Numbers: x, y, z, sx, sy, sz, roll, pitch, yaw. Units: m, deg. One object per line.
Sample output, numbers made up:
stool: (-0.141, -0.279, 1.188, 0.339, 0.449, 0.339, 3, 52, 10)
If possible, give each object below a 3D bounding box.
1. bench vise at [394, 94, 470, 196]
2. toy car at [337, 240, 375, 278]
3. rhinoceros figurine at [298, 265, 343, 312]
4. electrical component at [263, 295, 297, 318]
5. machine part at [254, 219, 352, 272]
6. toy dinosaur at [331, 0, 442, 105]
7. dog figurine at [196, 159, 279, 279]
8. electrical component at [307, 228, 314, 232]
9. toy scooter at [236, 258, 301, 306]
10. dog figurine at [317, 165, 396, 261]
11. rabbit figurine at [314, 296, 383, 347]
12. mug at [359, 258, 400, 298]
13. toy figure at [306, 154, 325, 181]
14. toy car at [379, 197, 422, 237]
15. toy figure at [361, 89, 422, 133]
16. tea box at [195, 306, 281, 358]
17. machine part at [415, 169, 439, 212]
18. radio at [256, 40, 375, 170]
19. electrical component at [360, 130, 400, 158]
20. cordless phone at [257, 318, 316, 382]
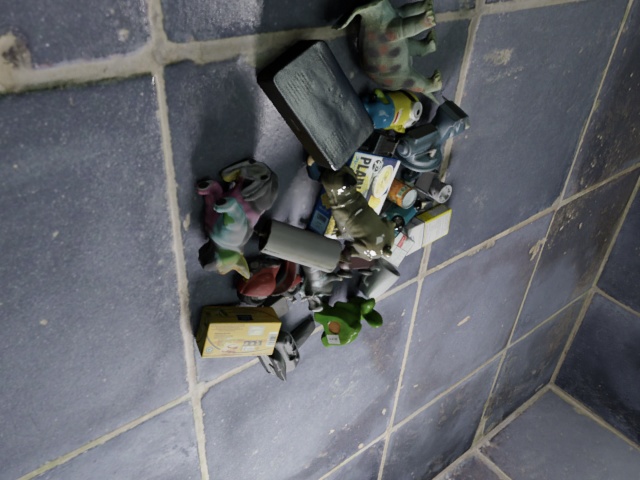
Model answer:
bench vise: (0.263, -0.225, 1.324, 0.224, 0.129, 0.240, -39, 160, -31)
toy car: (0.093, 0.045, 1.337, 0.202, 0.053, 0.089, -2, 102, -65)
rhinoceros figurine: (-0.007, 0.098, 1.329, 0.112, 0.073, 0.190, -29, 135, -28)
electrical component: (-0.106, 0.164, 1.303, 0.102, 0.045, 0.078, -31, 135, -25)
machine part: (-0.043, 0.013, 1.169, 0.243, 0.079, 0.079, 17, 108, -18)
toy dinosaur: (0.138, -0.378, 1.065, 0.404, 0.192, 0.131, 64, 26, -56)
dog figurine: (-0.160, -0.029, 1.063, 0.191, 0.109, 0.219, -32, 141, -27)
electrical component: (-0.003, -0.004, 1.263, 0.094, 0.063, 0.021, 8, 112, -49)
toy scooter: (-0.104, 0.072, 1.214, 0.184, 0.075, 0.135, -5, 122, -47)
dog figurine: (0.081, -0.059, 1.128, 0.121, 0.173, 0.190, -47, 142, -17)
rabbit figurine: (0.087, 0.196, 1.455, 0.170, 0.159, 0.121, -36, 107, -53)
mug: (0.155, 0.112, 1.494, 0.109, 0.081, 0.107, 14, 117, -53)
toy figure: (0.004, -0.202, 1.130, 0.064, 0.058, 0.154, -65, 164, -58)
toy car: (0.178, -0.064, 1.360, 0.161, 0.103, 0.109, -47, 173, -27)
toy figure: (0.146, -0.289, 1.183, 0.180, 0.089, 0.082, -11, 163, -29)
tea box: (-0.184, 0.205, 1.207, 0.169, 0.068, 0.098, 6, 115, -28)
machine part: (0.279, -0.135, 1.464, 0.084, 0.039, 0.138, -6, 125, -32)
radio: (-0.001, -0.257, 1.025, 0.131, 0.073, 0.229, -46, 125, -10)
electrical component: (0.113, -0.224, 1.205, 0.119, 0.075, 0.047, 6, 113, -42)
cordless phone: (-0.078, 0.255, 1.391, 0.184, 0.089, 0.146, -46, 139, -27)
